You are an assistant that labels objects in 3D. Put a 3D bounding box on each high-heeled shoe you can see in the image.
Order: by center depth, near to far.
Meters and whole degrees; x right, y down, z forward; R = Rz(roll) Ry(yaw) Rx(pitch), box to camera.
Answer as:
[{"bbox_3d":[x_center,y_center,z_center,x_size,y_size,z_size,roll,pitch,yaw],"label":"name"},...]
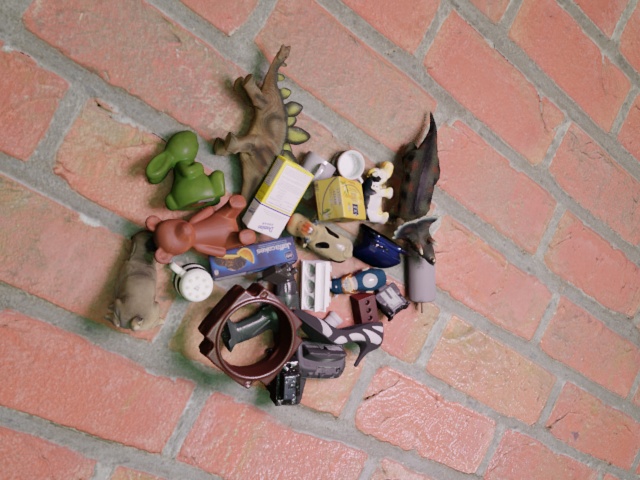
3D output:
[{"bbox_3d":[0.056,0.207,1.344,0.248,0.086,0.145,42,61,-17],"label":"high-heeled shoe"}]

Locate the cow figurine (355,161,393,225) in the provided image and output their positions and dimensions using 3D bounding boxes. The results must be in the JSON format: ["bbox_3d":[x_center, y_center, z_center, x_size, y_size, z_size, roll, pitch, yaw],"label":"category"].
[{"bbox_3d":[0.134,-0.126,1.391,0.098,0.068,0.167,8,93,-19],"label":"cow figurine"}]

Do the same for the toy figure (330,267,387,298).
[{"bbox_3d":[0.096,0.109,1.404,0.154,0.057,0.064,-10,61,-15],"label":"toy figure"}]

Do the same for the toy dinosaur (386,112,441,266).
[{"bbox_3d":[0.253,-0.142,1.361,0.131,0.192,0.404,7,93,-8],"label":"toy dinosaur"}]

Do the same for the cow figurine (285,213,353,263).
[{"bbox_3d":[-0.003,-0.004,1.312,0.195,0.127,0.085,29,82,-26],"label":"cow figurine"}]

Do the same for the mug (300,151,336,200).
[{"bbox_3d":[-0.019,-0.148,1.301,0.081,0.110,0.107,31,95,-20],"label":"mug"}]

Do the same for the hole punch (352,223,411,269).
[{"bbox_3d":[0.146,0.026,1.393,0.142,0.116,0.092,32,92,-24],"label":"hole punch"}]

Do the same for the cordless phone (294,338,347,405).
[{"bbox_3d":[-0.015,0.349,1.392,0.146,0.089,0.184,9,105,-26],"label":"cordless phone"}]

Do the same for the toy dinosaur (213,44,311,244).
[{"bbox_3d":[-0.135,-0.210,1.240,0.198,0.105,0.471,14,102,-29],"label":"toy dinosaur"}]

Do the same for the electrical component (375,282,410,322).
[{"bbox_3d":[0.178,0.151,1.451,0.075,0.047,0.119,-37,70,-18],"label":"electrical component"}]

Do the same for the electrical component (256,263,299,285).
[{"bbox_3d":[-0.100,0.083,1.253,0.094,0.021,0.063,-30,148,20],"label":"electrical component"}]

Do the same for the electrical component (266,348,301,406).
[{"bbox_3d":[-0.092,0.335,1.314,0.058,0.134,0.114,-2,97,-22],"label":"electrical component"}]

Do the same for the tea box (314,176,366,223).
[{"bbox_3d":[0.051,-0.093,1.291,0.068,0.169,0.098,-9,88,21],"label":"tea box"}]

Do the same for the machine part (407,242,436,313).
[{"bbox_3d":[0.278,0.081,1.473,0.079,0.079,0.243,-6,100,-23],"label":"machine part"}]

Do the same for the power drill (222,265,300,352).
[{"bbox_3d":[-0.147,0.171,1.305,0.207,0.086,0.231,-15,103,-28],"label":"power drill"}]

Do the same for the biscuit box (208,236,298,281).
[{"bbox_3d":[-0.156,0.044,1.257,0.203,0.059,0.063,-12,82,-10],"label":"biscuit box"}]

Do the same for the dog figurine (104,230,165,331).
[{"bbox_3d":[-0.378,0.081,1.139,0.121,0.173,0.190,8,101,-35],"label":"dog figurine"}]

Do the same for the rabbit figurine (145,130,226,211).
[{"bbox_3d":[-0.302,-0.153,1.186,0.159,0.121,0.170,-15,85,-15],"label":"rabbit figurine"}]

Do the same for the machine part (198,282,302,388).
[{"bbox_3d":[-0.156,0.214,1.216,0.201,0.087,0.201,-50,115,-13],"label":"machine part"}]

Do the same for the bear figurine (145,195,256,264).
[{"bbox_3d":[-0.259,-0.022,1.152,0.196,0.132,0.120,-5,75,-44],"label":"bear figurine"}]
